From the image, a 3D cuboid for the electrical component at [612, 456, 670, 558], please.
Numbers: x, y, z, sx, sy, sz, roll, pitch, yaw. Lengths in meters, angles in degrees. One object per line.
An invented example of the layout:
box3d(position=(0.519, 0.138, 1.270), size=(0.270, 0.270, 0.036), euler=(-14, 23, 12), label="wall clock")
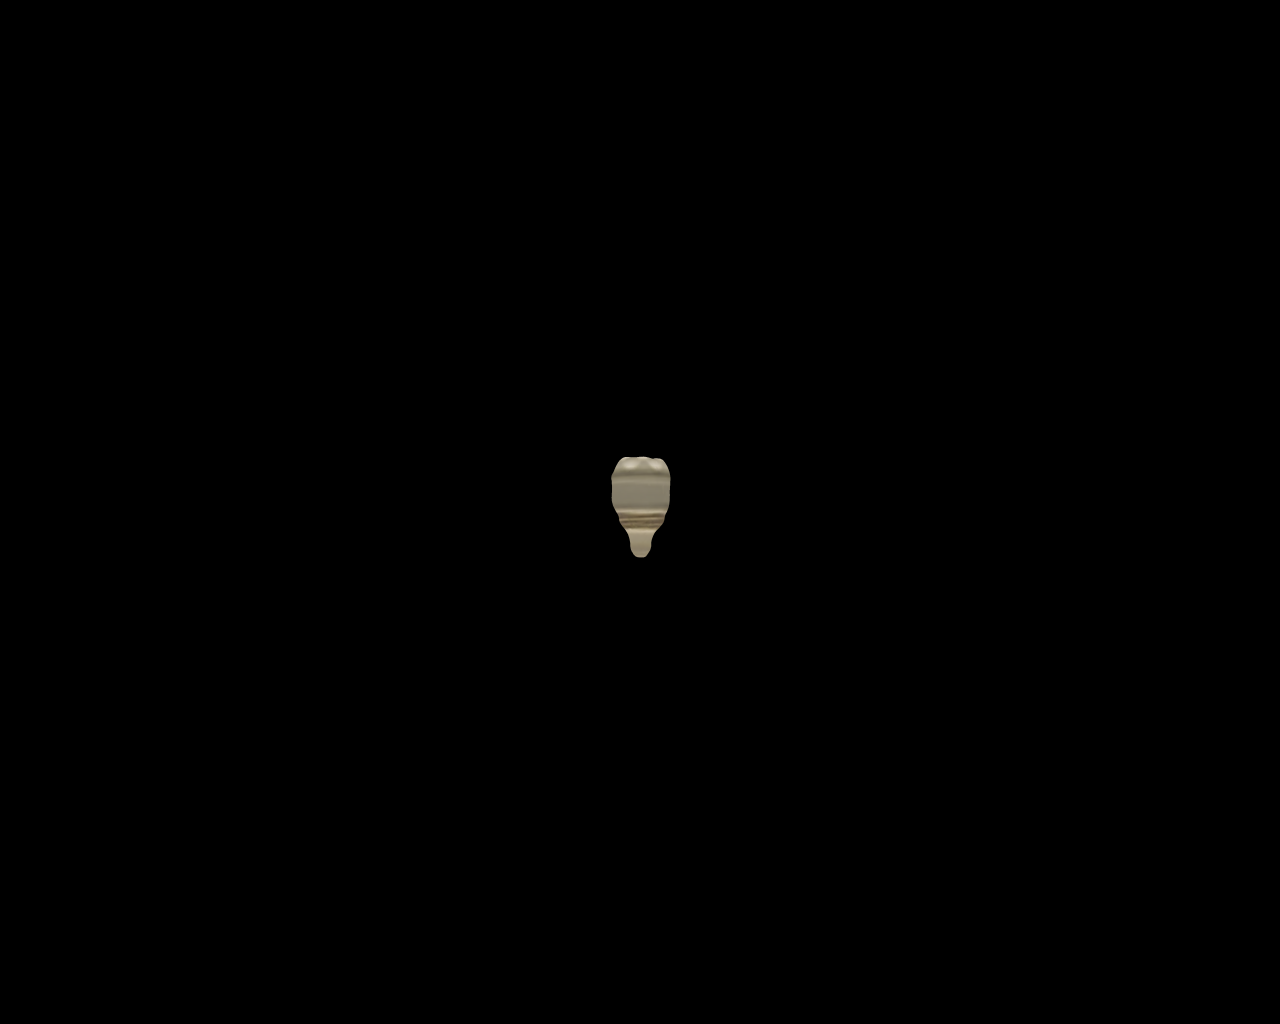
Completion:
box3d(position=(0.001, -0.003, 0.650), size=(0.035, 0.061, 0.035), euler=(0, -2, 0), label="electrical component")
